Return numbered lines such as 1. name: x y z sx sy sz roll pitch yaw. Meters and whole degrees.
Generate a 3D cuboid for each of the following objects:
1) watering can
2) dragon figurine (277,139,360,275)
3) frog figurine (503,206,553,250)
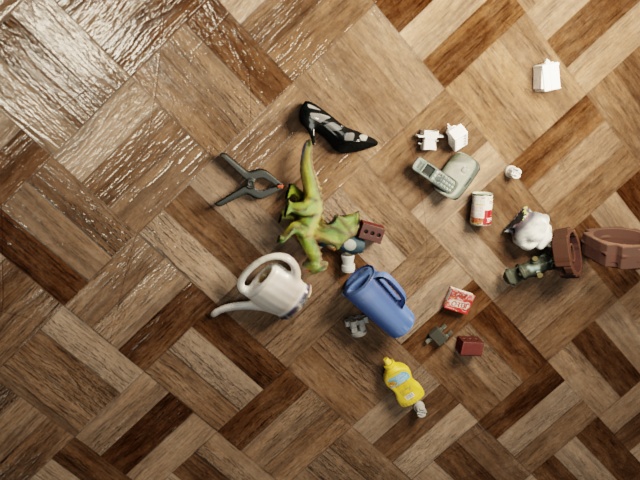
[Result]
1. watering can: -0.175 0.179 1.640 0.222 0.343 0.106 37 25 -20
2. dragon figurine: 0.005 -0.080 1.581 0.242 0.406 0.123 17 13 -8
3. frog figurine: 0.707 -0.020 1.685 0.159 0.139 0.122 39 -13 -3
